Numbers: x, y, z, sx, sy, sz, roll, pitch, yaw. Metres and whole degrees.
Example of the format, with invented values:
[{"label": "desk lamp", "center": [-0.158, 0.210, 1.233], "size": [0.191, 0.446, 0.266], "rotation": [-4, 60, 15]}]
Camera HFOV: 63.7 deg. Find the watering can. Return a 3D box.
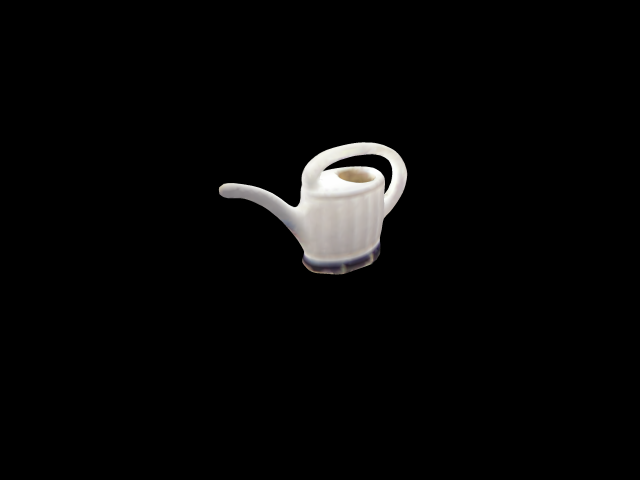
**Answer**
[{"label": "watering can", "center": [0.003, -0.043, 0.850], "size": [0.350, 0.220, 0.105], "rotation": [-17, 32, -28]}]
